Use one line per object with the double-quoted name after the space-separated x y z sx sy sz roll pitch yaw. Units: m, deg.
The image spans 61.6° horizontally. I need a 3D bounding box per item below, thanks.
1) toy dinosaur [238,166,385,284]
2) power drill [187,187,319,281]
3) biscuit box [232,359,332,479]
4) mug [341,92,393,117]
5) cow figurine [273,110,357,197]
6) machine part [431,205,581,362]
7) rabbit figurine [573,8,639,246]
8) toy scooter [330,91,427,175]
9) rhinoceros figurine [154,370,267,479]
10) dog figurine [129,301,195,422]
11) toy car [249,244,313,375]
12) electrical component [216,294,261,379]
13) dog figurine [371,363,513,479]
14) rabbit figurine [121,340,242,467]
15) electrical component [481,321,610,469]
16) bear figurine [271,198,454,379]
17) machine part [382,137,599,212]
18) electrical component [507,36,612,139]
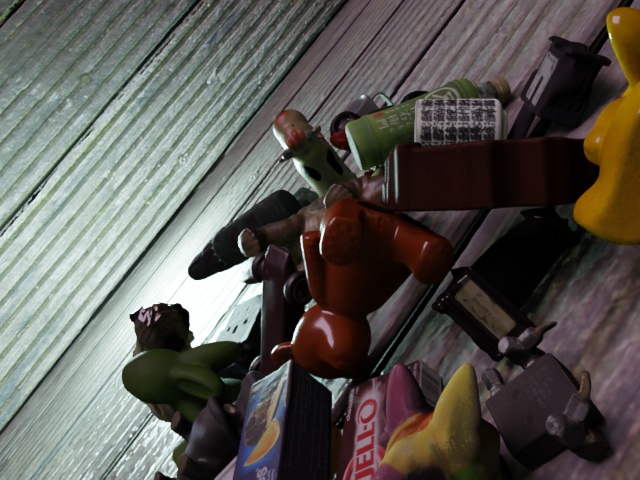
-0.001 -0.002 0.717 0.472 0.105 0.198 -24 3 40 "toy dinosaur"
-0.099 -0.018 0.918 0.232 0.086 0.207 -35 -10 34 "power drill"
-0.033 0.201 0.452 0.059 0.062 0.203 -36 24 22 "biscuit box"
0.090 -0.188 0.911 0.109 0.107 0.081 -51 21 -14 "mug"
-0.008 -0.130 0.886 0.085 0.194 0.127 -37 24 9 "cow figurine"
0.162 0.029 0.452 0.139 0.084 0.039 -47 -12 -18 "machine part"
0.239 -0.083 0.375 0.122 0.162 0.173 -5 13 27 "rabbit figurine"
0.107 -0.145 0.799 0.184 0.075 0.135 -11 55 9 "toy scooter"
-0.108 0.231 0.587 0.190 0.112 0.073 -64 31 10 "rhinoceros figurine"
-0.213 0.187 0.771 0.121 0.172 0.190 -30 -12 -21 "dog figurine"
-0.041 0.103 0.618 0.089 0.053 0.202 25 117 53 "toy car"
-0.105 0.147 0.805 0.115 0.058 0.134 -34 25 41 "electrical component"
0.033 0.175 0.319 0.108 0.191 0.219 -27 45 59 "dog figurine"
-0.163 0.197 0.673 0.159 0.170 0.121 -38 24 31 "rabbit figurine"
0.150 0.106 0.368 0.078 0.045 0.102 -40 23 21 "electrical component"
0.027 0.063 0.508 0.132 0.120 0.195 -116 43 -73 "bear figurine"
0.143 -0.055 0.461 0.179 0.179 0.056 -172 79 -66 "machine part"
0.254 -0.154 0.587 0.075 0.048 0.119 -85 10 -61 "electrical component"
